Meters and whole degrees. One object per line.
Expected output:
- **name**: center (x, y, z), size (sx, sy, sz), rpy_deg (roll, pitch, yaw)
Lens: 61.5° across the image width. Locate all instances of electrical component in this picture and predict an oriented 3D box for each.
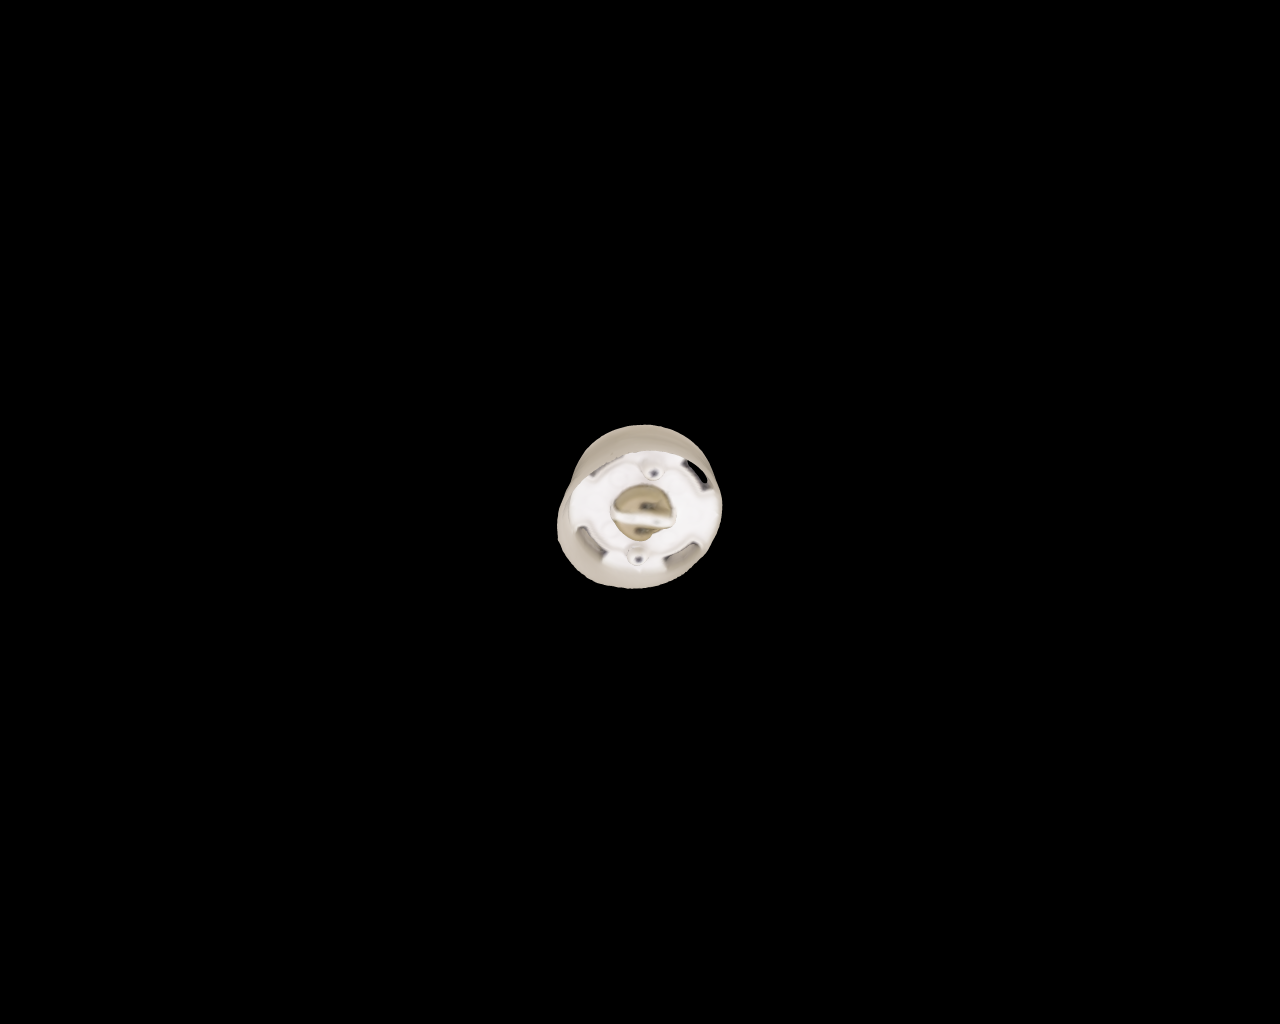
- **electrical component**: center (0.001, -0.003, 0.650), size (0.099, 0.099, 0.064), rpy_deg (0, 30, 0)
